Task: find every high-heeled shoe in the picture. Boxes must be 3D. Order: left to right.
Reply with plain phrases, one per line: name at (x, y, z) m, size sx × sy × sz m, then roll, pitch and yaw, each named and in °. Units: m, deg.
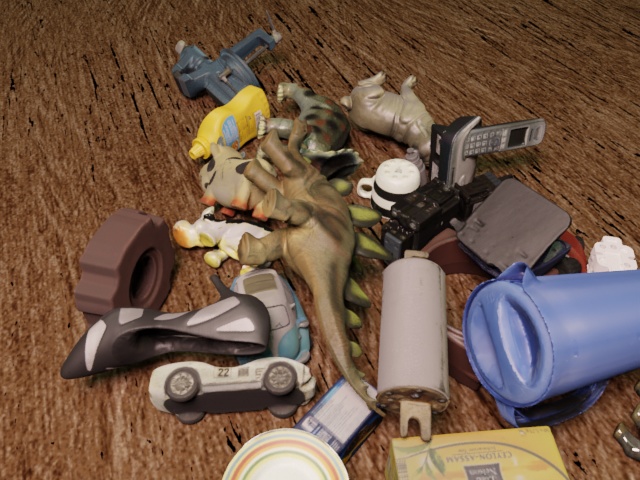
high-heeled shoe at (-0.178, 0.132, 0.632) m, size 0.249 × 0.086 × 0.145 m, roll -33°, pitch 48°, yaw -8°

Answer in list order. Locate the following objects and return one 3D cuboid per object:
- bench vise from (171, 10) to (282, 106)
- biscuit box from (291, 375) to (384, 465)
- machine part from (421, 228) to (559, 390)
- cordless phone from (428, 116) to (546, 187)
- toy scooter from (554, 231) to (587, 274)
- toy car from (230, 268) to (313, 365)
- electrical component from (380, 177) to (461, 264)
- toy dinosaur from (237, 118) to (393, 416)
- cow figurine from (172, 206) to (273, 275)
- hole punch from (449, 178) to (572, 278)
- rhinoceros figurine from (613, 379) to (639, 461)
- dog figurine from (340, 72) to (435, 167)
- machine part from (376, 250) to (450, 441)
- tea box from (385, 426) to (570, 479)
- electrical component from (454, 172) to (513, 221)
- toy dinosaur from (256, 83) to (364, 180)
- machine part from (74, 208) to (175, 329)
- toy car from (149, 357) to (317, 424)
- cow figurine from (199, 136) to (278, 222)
bench vise at (-0.190, -0.381, 1.155) m, size 0.240 × 0.128 × 0.224 m, roll -44°, pitch 66°, yaw -13°
biscuit box at (-0.009, 0.242, 0.605) m, size 0.059 × 0.062 × 0.203 m, roll 33°, pitch 55°, yaw 27°
machine part at (0.215, 0.084, 0.737) m, size 0.201 × 0.087 × 0.201 m, roll 34°, pitch 57°, yaw 28°
cordless phone at (0.283, -0.141, 0.909) m, size 0.184 × 0.146 × 0.089 m, roll -9°, pitch 38°, yaw -5°
toy scooter at (0.331, -0.007, 0.832) m, size 0.184 × 0.075 × 0.135 m, roll 28°, pitch 44°, yaw 26°
toy car at (-0.073, 0.092, 0.724) m, size 0.109 × 0.102 × 0.162 m, roll -10°, pitch 49°, yaw -10°
electrical component at (0.149, -0.014, 0.812) m, size 0.134 × 0.114 × 0.058 m, roll -34°, pitch 50°, yaw -28°
toy dinosaur at (-0.001, -0.002, 0.718) m, size 0.198 × 0.105 × 0.472 m, roll 18°, pitch 46°, yaw -25°
cow figurine at (-0.143, -0.006, 0.842) m, size 0.167 × 0.068 × 0.098 m, roll 22°, pitch 45°, yaw 17°
hole punch at (0.258, -0.001, 0.713) m, size 0.116 × 0.092 × 0.142 m, roll -45°, pitch 58°, yaw 2°
rhinoceros figurine at (0.434, 0.197, 0.632) m, size 0.190 × 0.073 × 0.112 m, roll -34°, pitch 53°, yaw -28°
dog figurine at (0.140, -0.212, 1.001) m, size 0.172 × 0.121 × 0.191 m, roll -12°, pitch 49°, yaw -7°
machine part at (0.107, 0.107, 0.616) m, size 0.079 × 0.079 × 0.243 m, roll 4°, pitch 51°, yaw 5°
tea box at (0.159, 0.252, 0.568) m, size 0.170 × 0.098 × 0.068 m, roll -2°, pitch 47°, yaw -3°
electrical component at (0.278, -0.070, 0.894) m, size 0.119 × 0.074 × 0.048 m, roll -14°, pitch 47°, yaw -16°
toy dinosaur at (-0.008, -0.200, 1.001) m, size 0.192 × 0.131 × 0.405 m, roll 16°, pitch 43°, yaw -1°
machine part at (-0.255, 0.048, 0.727) m, size 0.056 × 0.179 × 0.179 m, roll 10°, pitch 47°, yaw 10°
toy car at (-0.105, 0.181, 0.657) m, size 0.202 × 0.073 × 0.056 m, roll -3°, pitch 46°, yaw -2°
cow figurine at (-0.143, -0.105, 0.897) m, size 0.195 × 0.085 × 0.127 m, roll 11°, pitch 75°, yaw 50°
